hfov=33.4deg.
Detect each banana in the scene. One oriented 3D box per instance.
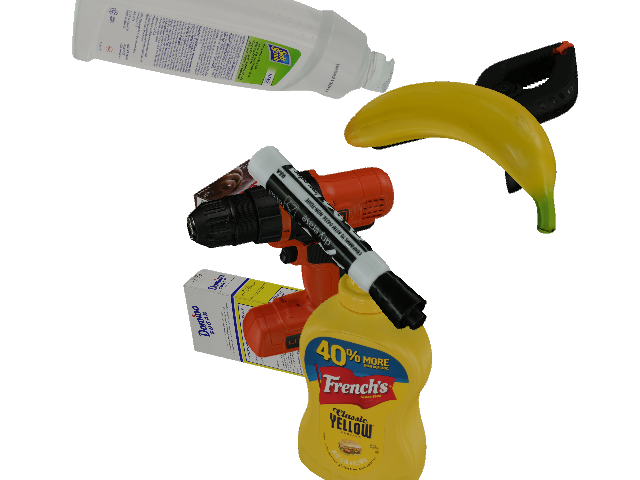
[{"bbox_3d":[0.085,-0.070,0.693,0.037,0.069,0.198,22,6,-42],"label":"banana"}]

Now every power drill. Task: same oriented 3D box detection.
[{"bbox_3d":[-0.029,0.022,0.959,0.184,0.188,0.057,-11,47,-17],"label":"power drill"}]

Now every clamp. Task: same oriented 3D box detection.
[{"bbox_3d":[0.167,-0.113,0.937,0.209,0.036,0.165,-33,40,-24],"label":"clamp"}]

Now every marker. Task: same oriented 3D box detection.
[{"bbox_3d":[0.008,-0.001,0.519,0.121,0.020,0.020,46,23,24],"label":"marker"}]

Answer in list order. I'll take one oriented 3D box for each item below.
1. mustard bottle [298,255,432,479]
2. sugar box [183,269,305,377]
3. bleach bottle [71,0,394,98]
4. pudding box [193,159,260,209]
[{"bbox_3d":[0.032,0.094,0.777,0.096,0.192,0.058,13,32,21],"label":"mustard bottle"},{"bbox_3d":[-0.060,0.092,1.160,0.176,0.093,0.048,13,35,27],"label":"sugar box"},{"bbox_3d":[-0.067,-0.160,0.853,0.250,0.068,0.103,14,-28,-9],"label":"bleach bottle"},{"bbox_3d":[-0.085,-0.052,1.308,0.090,0.039,0.113,20,40,30],"label":"pudding box"}]
